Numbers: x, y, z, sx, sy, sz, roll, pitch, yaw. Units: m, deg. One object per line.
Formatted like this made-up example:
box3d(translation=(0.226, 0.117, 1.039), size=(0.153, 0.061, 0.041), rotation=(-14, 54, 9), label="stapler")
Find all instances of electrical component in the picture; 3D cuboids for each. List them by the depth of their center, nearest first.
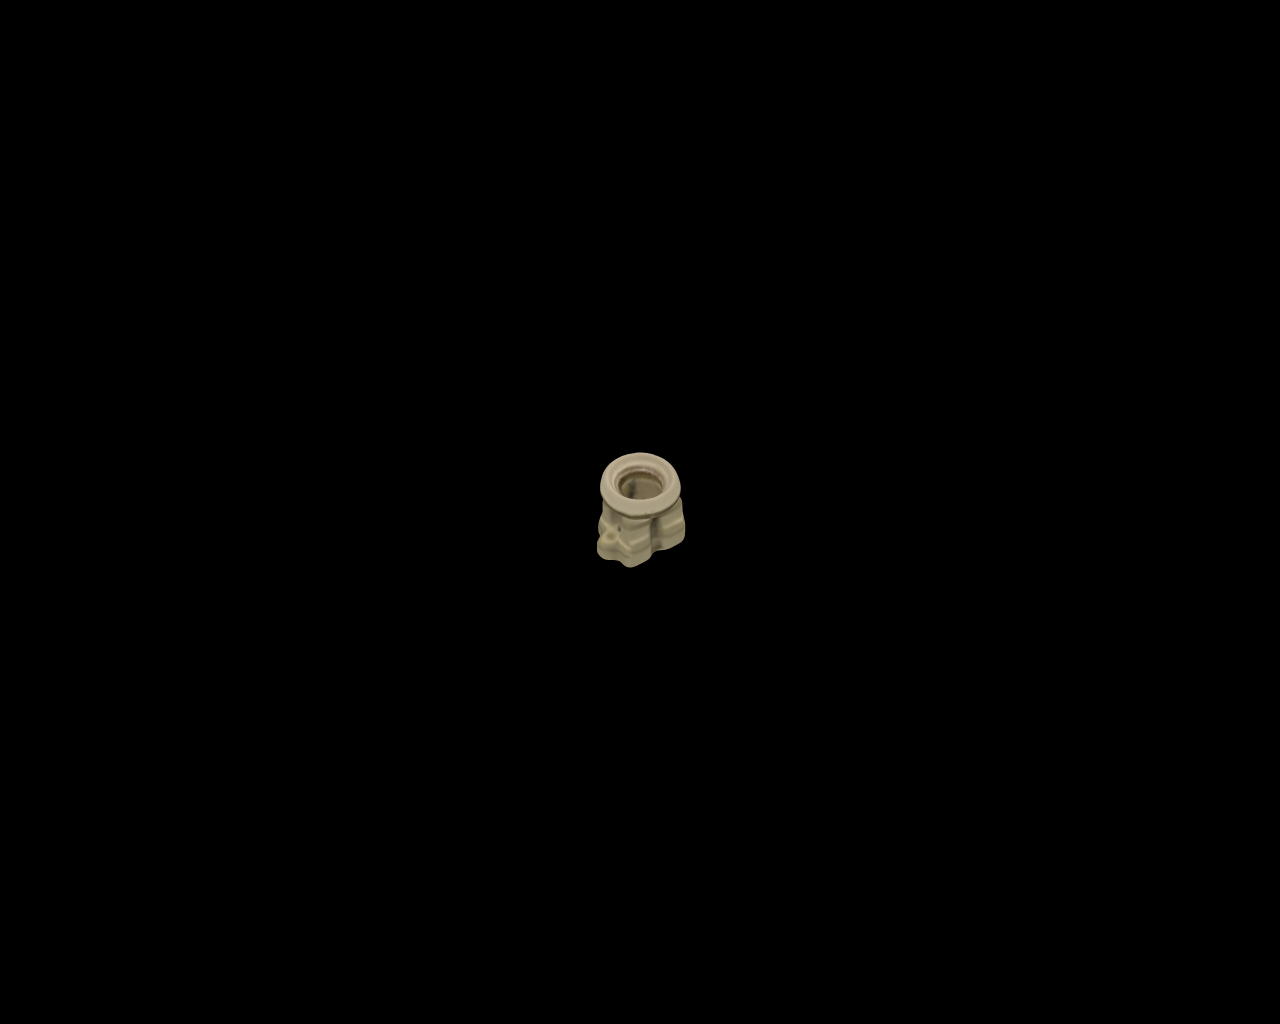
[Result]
box3d(translation=(0.001, -0.003, 0.650), size=(0.066, 0.055, 0.048), rotation=(-27, 53, -22), label="electrical component")
